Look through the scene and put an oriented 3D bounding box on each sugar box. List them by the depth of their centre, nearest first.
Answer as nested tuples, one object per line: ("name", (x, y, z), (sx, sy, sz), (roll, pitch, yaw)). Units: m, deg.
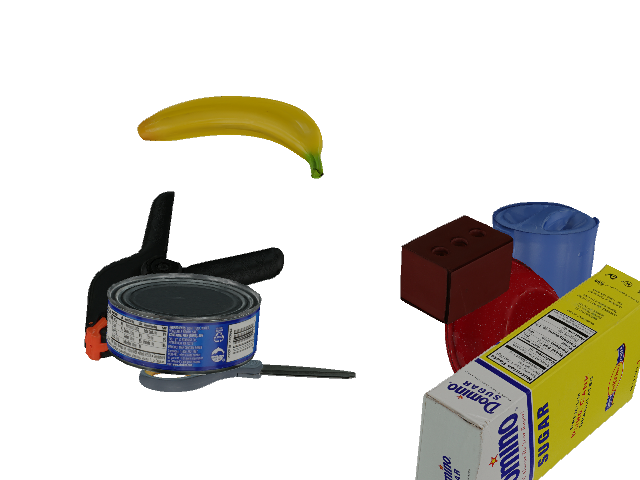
("sugar box", (0.129, 0.092, 0.629), (0.048, 0.093, 0.175), (28, 43, 34))

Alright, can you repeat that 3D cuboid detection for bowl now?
("bowl", (0.208, 0.096, 1.118), (0.161, 0.162, 0.055), (0, -3, -35))

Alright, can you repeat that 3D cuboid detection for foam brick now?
("foam brick", (0.108, 0.022, 0.847), (0.078, 0.051, 0.053), (-25, 38, -36))

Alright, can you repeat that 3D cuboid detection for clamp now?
("clamp", (-0.123, 0.024, 0.803), (0.120, 0.039, 0.171), (30, 42, 28))

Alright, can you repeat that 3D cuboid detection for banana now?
("banana", (-0.076, -0.108, 1.001), (0.198, 0.037, 0.069), (12, 47, 23))

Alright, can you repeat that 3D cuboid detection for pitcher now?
("pitcher", (0.277, 0.080, 1.390), (0.149, 0.243, 0.144), (5, 20, 16))

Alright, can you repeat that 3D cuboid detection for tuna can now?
("tuna can", (-0.077, 0.046, 0.599), (0.086, 0.034, 0.086), (5, 13, -1))

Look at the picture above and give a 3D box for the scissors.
("scissors", (-0.075, 0.122, 0.967), (0.202, 0.016, 0.096), (8, 17, 12))
